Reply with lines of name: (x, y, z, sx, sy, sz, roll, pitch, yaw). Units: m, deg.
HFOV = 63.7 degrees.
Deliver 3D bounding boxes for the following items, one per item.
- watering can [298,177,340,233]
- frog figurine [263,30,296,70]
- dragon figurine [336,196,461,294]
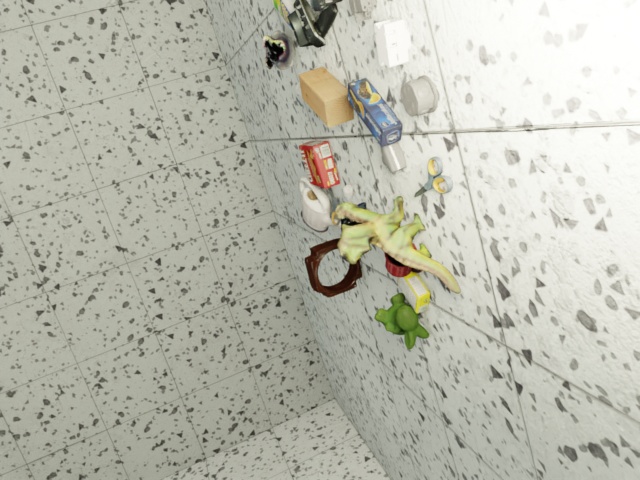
watering can: (0.006, -0.107, 2.118, 0.353, 0.105, 0.219, 53, 158, 29)
frog figurine: (-0.138, -0.693, 1.883, 0.136, 0.122, 0.162, 63, -156, -11)
dragon figurine: (0.165, 0.015, 1.349, 0.419, 0.244, 0.119, -120, 21, -44)
